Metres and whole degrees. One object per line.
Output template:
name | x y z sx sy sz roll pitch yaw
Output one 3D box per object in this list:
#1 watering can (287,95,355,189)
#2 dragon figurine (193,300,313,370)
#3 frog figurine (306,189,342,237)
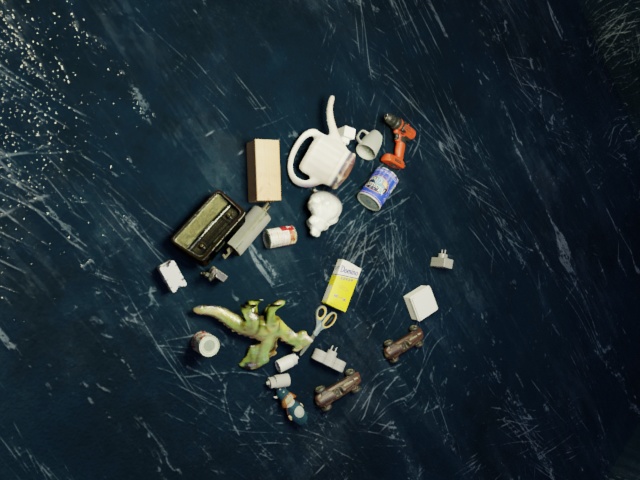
watering can | 0.030 -0.331 1.858 0.224 0.104 0.348 31 87 -2
dragon figurine | -0.220 0.321 1.725 0.411 0.123 0.242 0 96 -20
frog figurine | 0.006 -0.093 1.854 0.135 0.122 0.162 44 56 -41
